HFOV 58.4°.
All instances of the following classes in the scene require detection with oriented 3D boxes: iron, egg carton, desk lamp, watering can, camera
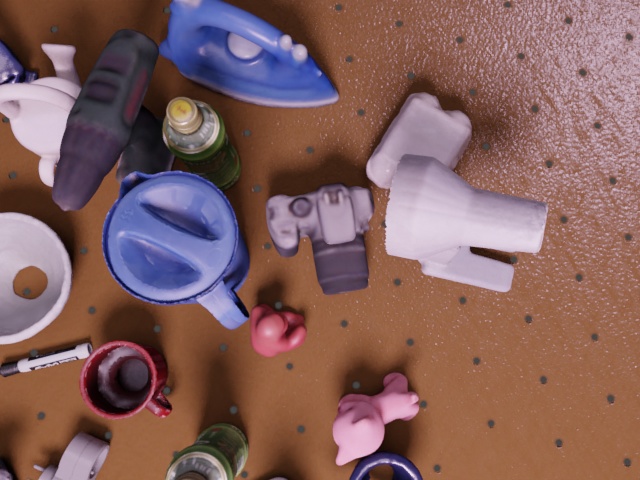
[{"bbox_3d":[-0.091,-0.262,0.766,0.258,0.141,0.119,21,81,2],"label":"iron"},{"bbox_3d":[0.137,-0.123,0.785,0.107,0.069,0.150,30,82,4],"label":"egg carton"},{"bbox_3d":[0.171,-0.017,0.696,0.203,0.213,0.118,13,81,1],"label":"desk lamp"},{"bbox_3d":[-0.333,-0.159,0.719,0.101,0.194,0.173,-18,82,-3],"label":"watering can"},{"bbox_3d":[0.007,0.003,0.747,0.143,0.101,0.137,-9,81,-2],"label":"camera"}]

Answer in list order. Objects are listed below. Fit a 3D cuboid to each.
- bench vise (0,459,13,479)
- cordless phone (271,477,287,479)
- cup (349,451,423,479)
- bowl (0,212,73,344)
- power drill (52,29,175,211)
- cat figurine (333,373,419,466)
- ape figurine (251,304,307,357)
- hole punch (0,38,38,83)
[{"bbox_3d":[-0.462,0.316,0.631,0.121,0.220,0.207,41,83,5],"label":"bench vise"},{"bbox_3d":[-0.080,0.357,0.648,0.147,0.185,0.094,-34,83,-5],"label":"cordless phone"},{"bbox_3d":[0.065,0.306,0.704,0.118,0.095,0.091,-21,82,-4],"label":"cup"},{"bbox_3d":[-0.395,0.051,0.746,0.167,0.075,0.167,0,81,-1],"label":"bowl"},{"bbox_3d":[-0.242,-0.127,0.708,0.075,0.208,0.230,12,81,1],"label":"power drill"},{"bbox_3d":[0.066,0.220,0.706,0.128,0.118,0.067,-27,82,-5],"label":"cat figurine"},{"bbox_3d":[-0.059,0.114,0.733,0.076,0.092,0.078,-42,84,-6],"label":"ape figurine"},{"bbox_3d":[-0.466,-0.235,0.781,0.109,0.091,0.101,-39,84,-6],"label":"hole punch"}]
